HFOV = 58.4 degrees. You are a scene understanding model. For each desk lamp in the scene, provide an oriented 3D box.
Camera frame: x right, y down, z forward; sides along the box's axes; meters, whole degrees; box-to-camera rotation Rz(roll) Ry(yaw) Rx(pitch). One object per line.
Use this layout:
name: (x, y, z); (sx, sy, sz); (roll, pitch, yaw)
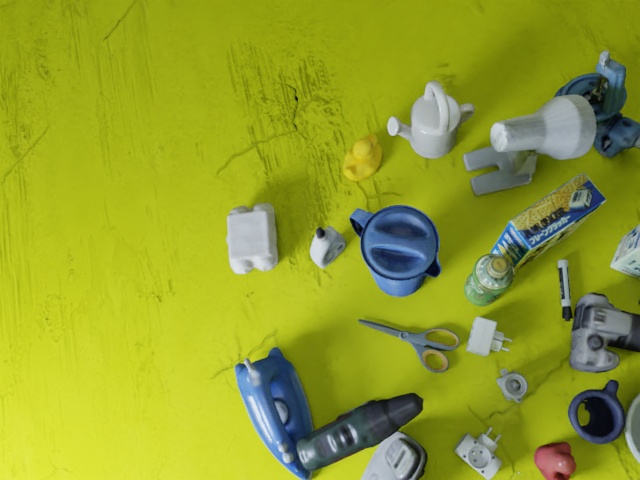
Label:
desk lamp: (0.400, -0.182, 1.112); (0.203, 0.214, 0.118); (-15, 73, 3)

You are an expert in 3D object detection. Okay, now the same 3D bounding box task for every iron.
iron: (-0.080, 0.332, 1.067); (0.118, 0.141, 0.258); (-26, 73, 0)

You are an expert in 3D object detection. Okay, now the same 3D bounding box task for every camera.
camera: (0.544, 0.178, 1.053); (0.136, 0.101, 0.143); (11, 76, 10)

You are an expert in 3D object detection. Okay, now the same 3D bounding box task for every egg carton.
egg carton: (-0.142, -0.004, 1.205); (0.107, 0.069, 0.150); (-8, 74, 5)

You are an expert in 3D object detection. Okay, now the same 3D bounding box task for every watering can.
watering can: (0.227, -0.245, 1.161); (0.173, 0.194, 0.101); (-37, 73, -4)

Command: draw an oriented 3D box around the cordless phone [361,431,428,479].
cordless phone: (0.126, 0.414, 0.995); (0.094, 0.185, 0.148); (27, 79, 14)

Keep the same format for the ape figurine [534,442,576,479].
ape figurine: (0.423, 0.395, 1.012); (0.076, 0.092, 0.078); (30, 80, 14)

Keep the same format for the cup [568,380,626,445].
cup: (0.490, 0.303, 1.028); (0.091, 0.095, 0.118); (30, 80, 14)

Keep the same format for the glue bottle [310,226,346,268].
glue bottle: (0.010, 0.004, 1.130); (0.078, 0.173, 0.037); (-43, 74, -6)

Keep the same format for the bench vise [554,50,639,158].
bench vise: (0.570, -0.271, 1.112); (0.207, 0.220, 0.121); (30, 80, 14)

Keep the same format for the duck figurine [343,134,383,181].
duck figurine: (0.089, -0.180, 1.217); (0.077, 0.086, 0.104); (37, 82, 15)

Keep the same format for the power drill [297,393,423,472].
power drill: (0.075, 0.331, 1.013); (0.229, 0.208, 0.075); (-27, 73, -1)

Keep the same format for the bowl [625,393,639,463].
bowl: (0.615, 0.340, 1.013); (0.167, 0.075, 0.167); (-2, 74, 7)
